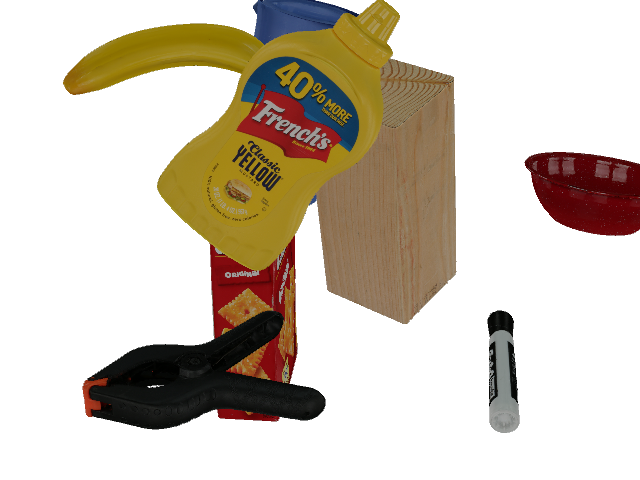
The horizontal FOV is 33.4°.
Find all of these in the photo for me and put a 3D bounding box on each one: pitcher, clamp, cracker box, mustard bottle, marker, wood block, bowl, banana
[{"bbox_3d":[-0.023,-0.163,1.286,0.144,0.243,0.149,6,23,-15],"label":"pitcher"},{"bbox_3d":[-0.089,0.096,0.795,0.171,0.039,0.120,-2,25,-10],"label":"clamp"},{"bbox_3d":[-0.063,0.052,1.098,0.072,0.214,0.164,3,23,5],"label":"cracker box"},{"bbox_3d":[-0.016,-0.077,0.697,0.096,0.192,0.058,40,18,-2],"label":"mustard bottle"},{"bbox_3d":[0.123,0.084,0.721,0.020,0.020,0.121,0,29,8],"label":"marker"},{"bbox_3d":[0.057,-0.043,0.919,0.091,0.206,0.090,23,47,32],"label":"wood block"},{"bbox_3d":[0.290,-0.046,1.115,0.162,0.055,0.162,6,20,-2],"label":"bowl"},{"bbox_3d":[-0.129,-0.163,0.954,0.197,0.069,0.037,-1,-33,-4],"label":"banana"}]
